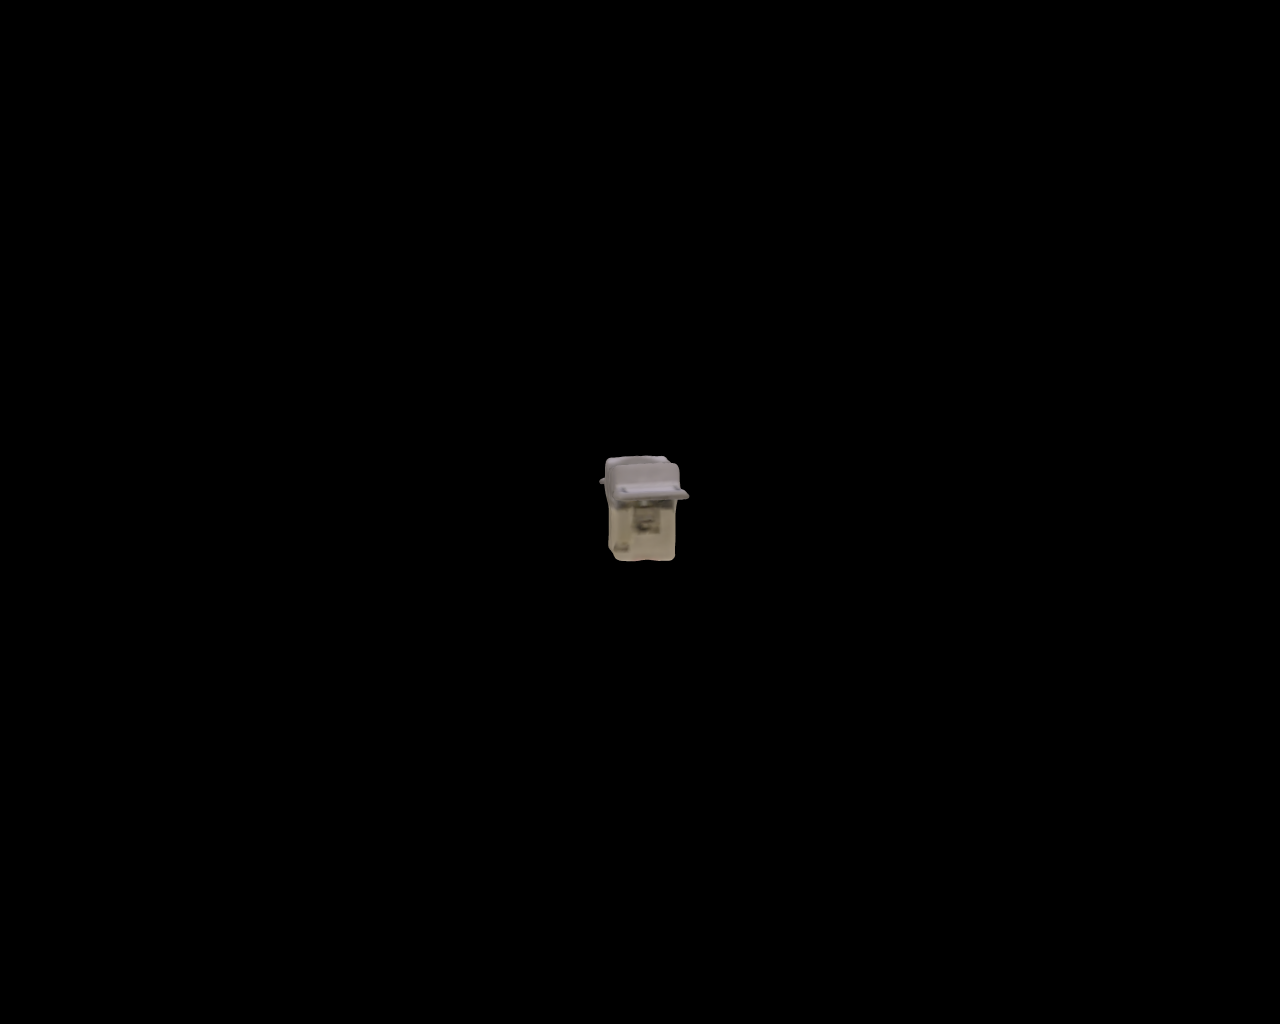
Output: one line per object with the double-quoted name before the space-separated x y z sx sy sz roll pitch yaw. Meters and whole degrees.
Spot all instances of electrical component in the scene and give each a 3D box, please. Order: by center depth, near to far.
"electrical component" 0.001 -0.003 0.650 0.042 0.063 0.081 -1 9 -7
